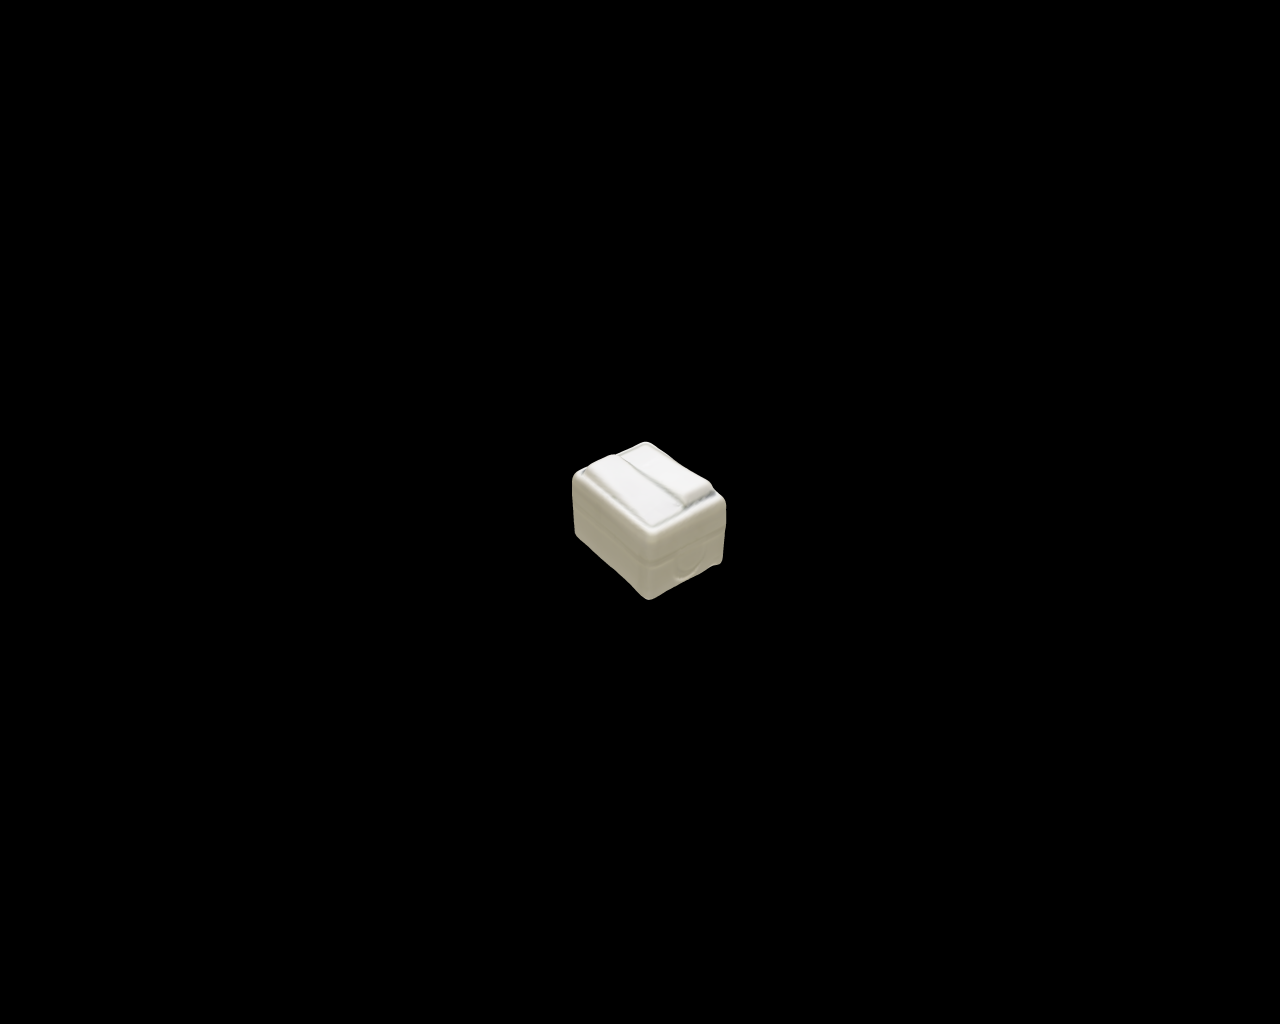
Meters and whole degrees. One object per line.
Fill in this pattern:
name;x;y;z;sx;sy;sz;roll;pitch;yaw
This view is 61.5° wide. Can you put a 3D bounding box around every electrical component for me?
electrical component;0.001;-0.003;0.650;0.062;0.061;0.096;-25;45;-28
